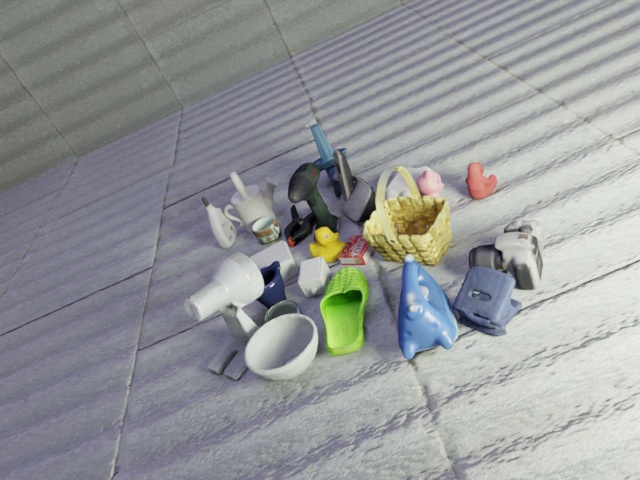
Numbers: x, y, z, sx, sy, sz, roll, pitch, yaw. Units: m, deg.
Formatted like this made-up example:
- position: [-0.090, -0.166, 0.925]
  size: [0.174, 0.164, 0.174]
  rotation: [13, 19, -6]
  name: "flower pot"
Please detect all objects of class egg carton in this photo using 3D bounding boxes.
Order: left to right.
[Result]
- position: [0.241, -0.138, 1.534]
  size: [0.107, 0.069, 0.150]
  rotation: [2, 42, 38]
  name: "egg carton"

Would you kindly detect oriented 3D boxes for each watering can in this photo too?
- position: [-0.212, -0.128, 1.732]
  size: [0.173, 0.194, 0.100]
  rotation: [-39, 34, -18]
  name: "watering can"

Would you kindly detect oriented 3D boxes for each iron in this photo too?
- position: [0.193, 0.108, 1.146]
  size: [0.118, 0.142, 0.258]
  rotation: [-18, 33, 14]
  name: "iron"

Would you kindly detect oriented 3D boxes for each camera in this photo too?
- position: [0.379, 0.023, 1.171]
  size: [0.136, 0.101, 0.143]
  rotation: [-6, 38, 30]
  name: "camera"

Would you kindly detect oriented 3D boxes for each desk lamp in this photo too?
- position: [-0.201, 0.164, 1.284]
  size: [0.117, 0.214, 0.203]
  rotation: [4, 43, 39]
  name: "desk lamp"

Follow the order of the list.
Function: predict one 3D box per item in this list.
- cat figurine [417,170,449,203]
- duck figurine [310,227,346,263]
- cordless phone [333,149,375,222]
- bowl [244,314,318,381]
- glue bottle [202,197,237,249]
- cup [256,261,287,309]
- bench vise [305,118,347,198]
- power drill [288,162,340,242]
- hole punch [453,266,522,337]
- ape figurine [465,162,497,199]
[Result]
- position: [0.272, -0.119, 1.437]
  size: [0.067, 0.118, 0.128]
  rotation: [-3, 39, 34]
  name: "cat figurine"
- position: [0.014, 0.005, 1.478]
  size: [0.104, 0.086, 0.077]
  rotation: [-5, 38, 31]
  name: "duck figurine"
- position: [0.085, -0.151, 1.555]
  size: [0.094, 0.185, 0.147]
  rotation: [-32, 32, -8]
  name: "cordless phone"
- position: [-0.072, 0.240, 1.213]
  size: [0.167, 0.075, 0.167]
  rotation: [-19, 33, 13]
  name: "bowl"
- position: [-0.310, -0.060, 1.725]
  size: [0.037, 0.173, 0.078]
  rotation: [-10, 35, 25]
  name: "glue bottle"
- position: [-0.116, 0.118, 1.402]
  size: [0.091, 0.095, 0.118]
  rotation: [-3, 39, 33]
  name: "cup"
- position: [0.037, -0.251, 1.703]
  size: [0.121, 0.220, 0.206]
  rotation: [-34, 33, -12]
  name: "bench vise"
- position: [-0.019, -0.101, 1.538]
  size: [0.075, 0.209, 0.229]
  rotation: [-17, 33, 16]
  name: "power drill"
- position: [0.317, 0.115, 1.093]
  size: [0.101, 0.091, 0.108]
  rotation: [-43, 35, -25]
  name: "hole punch"
- position: [0.393, -0.154, 1.424]
  size: [0.076, 0.092, 0.077]
  rotation: [-43, 35, -24]
  name: "ape figurine"
